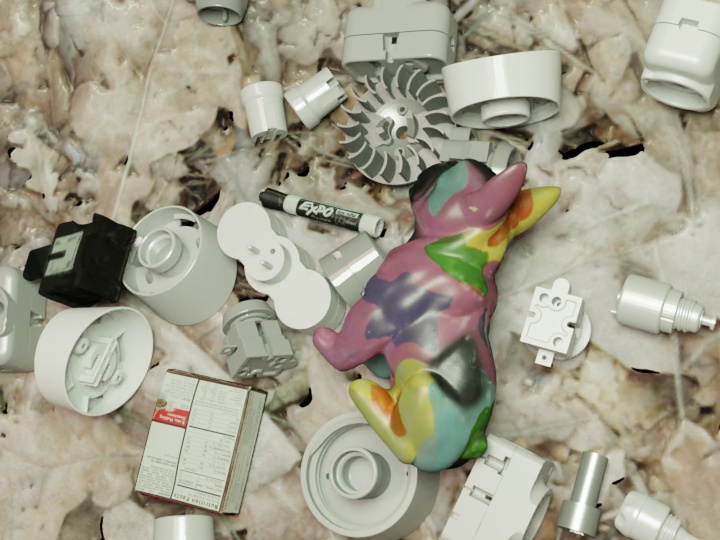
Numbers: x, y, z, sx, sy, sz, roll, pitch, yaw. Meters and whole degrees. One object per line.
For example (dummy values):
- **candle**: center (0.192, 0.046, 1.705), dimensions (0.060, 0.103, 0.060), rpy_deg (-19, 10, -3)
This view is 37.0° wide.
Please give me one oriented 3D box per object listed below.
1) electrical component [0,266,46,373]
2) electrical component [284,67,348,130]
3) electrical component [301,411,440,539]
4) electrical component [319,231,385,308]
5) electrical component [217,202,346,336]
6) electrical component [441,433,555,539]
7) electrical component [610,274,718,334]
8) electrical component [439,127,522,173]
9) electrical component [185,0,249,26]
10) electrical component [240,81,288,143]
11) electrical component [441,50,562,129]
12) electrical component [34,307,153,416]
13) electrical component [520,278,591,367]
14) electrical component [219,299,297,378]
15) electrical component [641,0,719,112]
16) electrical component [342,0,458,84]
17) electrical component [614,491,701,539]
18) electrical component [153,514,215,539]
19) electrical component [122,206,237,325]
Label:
- **electrical component**: center (-0.339, 0.047, 1.019), dimensions (0.054, 0.059, 0.095), rpy_deg (-5, 75, 19)
- **electrical component**: center (-0.039, -0.156, 0.971), dimensions (0.046, 0.040, 0.040), rpy_deg (-36, 68, 3)
- **electrical component**: center (0.004, 0.164, 0.865), dimensions (0.108, 0.060, 0.108), rpy_deg (-5, 75, 19)
- **electrical component**: center (0.000, 0.000, 0.911), dimensions (0.047, 0.055, 0.055), rpy_deg (-36, 68, 5)
- **electrical component**: center (-0.075, -0.005, 0.928), dimensions (0.052, 0.074, 0.138), rpy_deg (-44, 67, 5)
- **electrical component**: center (0.111, 0.180, 0.827), dimensions (0.056, 0.050, 0.089), rpy_deg (24, 86, 24)
- **electrical component**: center (0.233, 0.030, 0.825), dimensions (0.078, 0.040, 0.040), rpy_deg (16, 83, 23)
- **electrical component**: center (0.100, -0.078, 0.891), dimensions (0.057, 0.058, 0.078), rpy_deg (6, 79, 24)
- **electrical component**: center (-0.148, -0.278, 1.038), dimensions (0.079, 0.044, 0.077), rpy_deg (-1, 77, 20)
- **electrical component**: center (-0.087, -0.144, 0.986), dimensions (0.040, 0.040, 0.046), rpy_deg (-15, 78, 16)
- **electrical component**: center (0.118, -0.153, 0.884), dimensions (0.099, 0.099, 0.064), rpy_deg (-7, 81, 18)
- **electrical component**: center (-0.237, 0.079, 0.955), dimensions (0.064, 0.099, 0.099), rpy_deg (4, 78, 27)
- **electrical component**: center (0.154, 0.044, 0.842), dimensions (0.048, 0.055, 0.066), rpy_deg (15, 83, 22)
- **electrical component**: center (-0.092, 0.059, 0.929), dimensions (0.048, 0.066, 0.055), rpy_deg (-52, 49, 44)
- **electrical component**: center (0.255, -0.163, 0.834), dimensions (0.054, 0.095, 0.059), rpy_deg (20, 84, 23)
- **electrical component**: center (0.036, -0.203, 0.947), dimensions (0.095, 0.054, 0.059), rpy_deg (1, 77, 20)
- **electrical component**: center (0.222, 0.190, 0.793), dimensions (0.061, 0.035, 0.035), rpy_deg (26, 87, 21)
- **electrical component**: center (-0.149, 0.233, 0.908), dimensions (0.055, 0.055, 0.047), rpy_deg (-10, 70, 18)
- **electrical component**: center (-0.168, -0.006, 0.981), dimensions (0.099, 0.064, 0.099), rpy_deg (-12, 60, 23)
